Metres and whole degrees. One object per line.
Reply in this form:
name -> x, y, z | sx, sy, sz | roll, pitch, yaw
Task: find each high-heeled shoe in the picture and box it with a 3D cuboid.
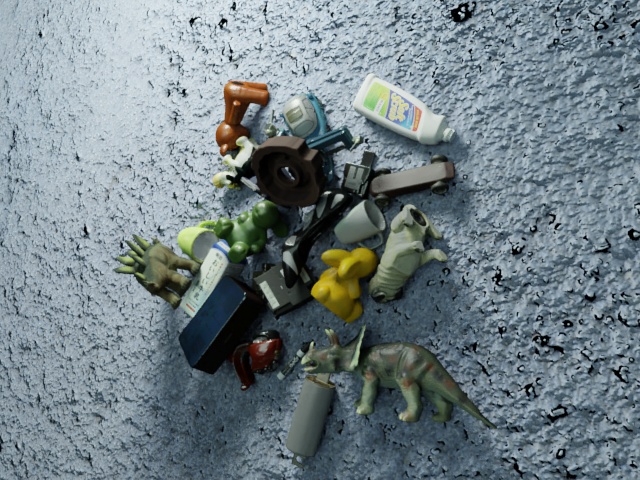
high-heeled shoe -> -0.003, -0.004, 1.256 | 0.145, 0.086, 0.248 | 1, 75, 25

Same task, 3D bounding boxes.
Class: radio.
radio -> -0.255, 0.209, 1.362 | 0.229, 0.073, 0.131 | -52, 41, 2

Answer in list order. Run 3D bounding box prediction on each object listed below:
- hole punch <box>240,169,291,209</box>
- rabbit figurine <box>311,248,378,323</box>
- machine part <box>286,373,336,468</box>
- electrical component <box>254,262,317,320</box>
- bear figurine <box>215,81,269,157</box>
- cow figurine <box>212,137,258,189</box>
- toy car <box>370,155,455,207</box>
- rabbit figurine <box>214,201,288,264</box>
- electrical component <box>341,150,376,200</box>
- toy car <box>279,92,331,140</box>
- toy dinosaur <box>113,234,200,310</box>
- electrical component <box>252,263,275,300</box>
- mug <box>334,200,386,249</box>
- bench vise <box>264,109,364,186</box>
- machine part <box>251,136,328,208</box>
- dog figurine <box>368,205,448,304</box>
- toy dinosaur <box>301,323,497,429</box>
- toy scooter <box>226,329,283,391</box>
hole punch -> -0.121, -0.147, 1.365 | 0.092, 0.142, 0.116 | -54, 51, 7
rabbit figurine -> 0.058, 0.080, 1.232 | 0.173, 0.162, 0.122 | -45, 51, -4
machine part -> -0.022, 0.407, 1.250 | 0.079, 0.079, 0.243 | 17, 92, 29
electrical component -> -0.078, 0.114, 1.316 | 0.134, 0.058, 0.115 | -28, 75, -7
bear figurine -> -0.215, -0.326, 1.461 | 0.120, 0.132, 0.195 | -108, 25, -62
cow figurine -> -0.215, -0.190, 1.456 | 0.098, 0.068, 0.167 | 45, 105, 20
toy car -> 0.209, -0.132, 1.223 | 0.202, 0.053, 0.089 | -11, 58, 26
rabbit figurine -> -0.151, -0.031, 1.345 | 0.170, 0.159, 0.121 | -41, 66, 37
electrical component -> 0.098, -0.161, 1.291 | 0.075, 0.047, 0.119 | 23, 95, 28
toy car -> -0.046, -0.306, 1.361 | 0.109, 0.103, 0.162 | -30, 67, 22
toy dinosaur -> -0.419, 0.062, 1.395 | 0.198, 0.471, 0.105 | 32, 91, -12
electrical component -> -0.138, 0.110, 1.381 | 0.078, 0.045, 0.102 | -17, 69, 55
mug -> 0.095, -0.025, 1.262 | 0.107, 0.081, 0.109 | -29, 102, 31
bench vise -> -0.015, -0.214, 1.266 | 0.241, 0.223, 0.129 | -17, 33, 31
machine part -> -0.070, -0.155, 1.225 | 0.180, 0.179, 0.056 | -2, 38, 28
dog figurine -> 0.169, 0.033, 1.203 | 0.190, 0.121, 0.172 | -43, 30, 35
toy dinosaur -> 0.170, 0.282, 1.150 | 0.405, 0.131, 0.192 | 0, 83, 22
toy scooter -> -0.166, 0.302, 1.346 | 0.184, 0.075, 0.135 | -18, 74, 28
